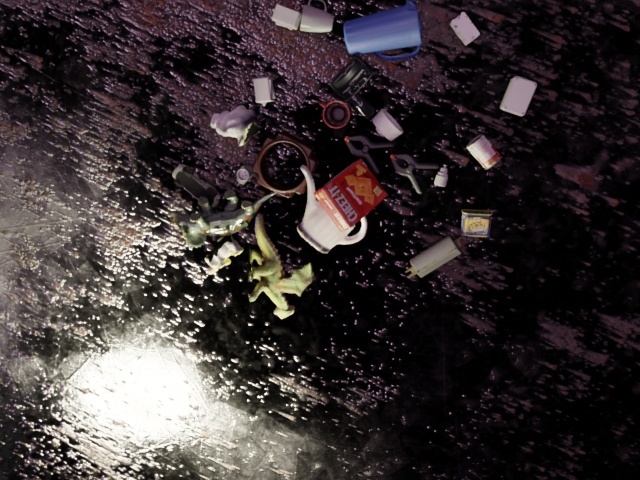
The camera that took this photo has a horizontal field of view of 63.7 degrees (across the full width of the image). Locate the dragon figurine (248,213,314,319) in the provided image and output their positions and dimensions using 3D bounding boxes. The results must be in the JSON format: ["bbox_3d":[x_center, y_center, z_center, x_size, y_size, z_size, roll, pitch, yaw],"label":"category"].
[{"bbox_3d":[-0.143,0.111,1.914,0.243,0.124,0.405,6,106,-10],"label":"dragon figurine"}]

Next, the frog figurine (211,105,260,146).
[{"bbox_3d":[-0.304,-0.417,1.801,0.160,0.121,0.139,32,73,9],"label":"frog figurine"}]

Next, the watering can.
[{"bbox_3d":[0.006,-0.091,1.811,0.344,0.106,0.222,40,104,-19],"label":"watering can"}]
